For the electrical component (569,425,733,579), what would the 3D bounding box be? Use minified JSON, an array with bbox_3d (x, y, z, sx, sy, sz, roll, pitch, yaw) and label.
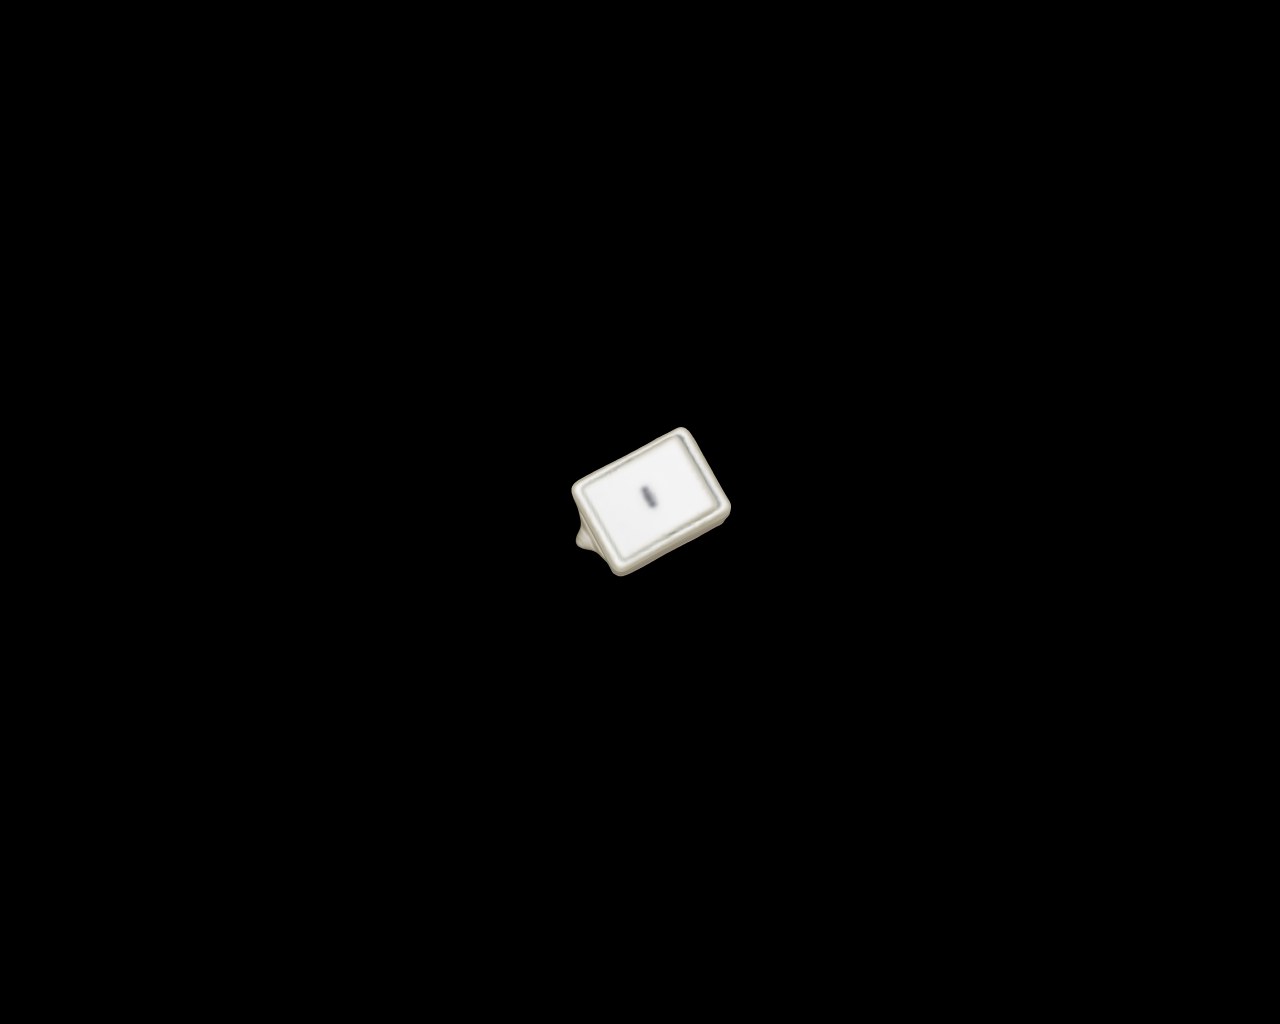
[{"bbox_3d":[0.001,-0.003,0.650,0.096,0.061,0.061,-28,-7,-4],"label":"electrical component"}]
